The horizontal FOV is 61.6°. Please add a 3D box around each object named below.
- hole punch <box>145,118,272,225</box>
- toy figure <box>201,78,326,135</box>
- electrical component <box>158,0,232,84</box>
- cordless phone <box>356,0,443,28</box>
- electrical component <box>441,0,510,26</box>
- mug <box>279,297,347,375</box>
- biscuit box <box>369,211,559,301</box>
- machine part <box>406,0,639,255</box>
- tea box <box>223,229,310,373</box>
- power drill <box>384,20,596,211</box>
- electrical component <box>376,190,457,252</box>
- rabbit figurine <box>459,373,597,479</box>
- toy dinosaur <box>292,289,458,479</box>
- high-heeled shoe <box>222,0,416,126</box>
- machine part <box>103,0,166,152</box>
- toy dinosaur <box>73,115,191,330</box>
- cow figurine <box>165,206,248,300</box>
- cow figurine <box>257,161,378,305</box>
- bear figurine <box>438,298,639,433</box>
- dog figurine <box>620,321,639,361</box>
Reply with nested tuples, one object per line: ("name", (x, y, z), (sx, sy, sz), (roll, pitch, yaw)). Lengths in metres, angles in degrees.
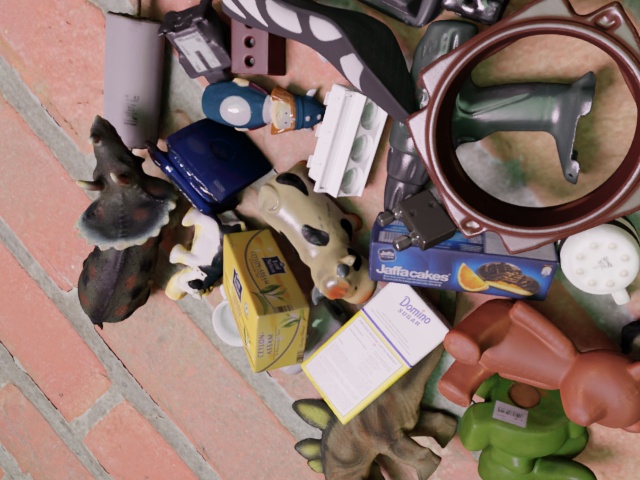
("hole punch", (-0.139, -0.099, 0.705), (0.092, 0.116, 0.142), (-40, 90, 20))
("toy figure", (-0.070, -0.164, 0.678), (0.155, 0.058, 0.064), (10, 151, 11))
("electrical component", (-0.140, -0.240, 0.687), (0.075, 0.048, 0.119), (-10, 143, 28))
("cordless phone", (0.094, -0.334, 0.558), (0.147, 0.089, 0.184), (32, 105, 12))
("electrical component", (0.164, -0.266, 0.508), (0.058, 0.134, 0.114), (21, 115, 13))
("mug", (-0.019, 0.127, 0.734), (0.107, 0.109, 0.081), (-41, 93, 17))
("biscuit box", (0.158, 0.018, 0.616), (0.203, 0.059, 0.062), (7, 130, 9))
("machine part", (0.198, -0.102, 0.493), (0.201, 0.087, 0.201), (-25, 94, 30))
("tea box", (-0.075, 0.072, 0.690), (0.068, 0.170, 0.098), (-7, 125, -20))
("power drill", (0.180, -0.114, 0.591), (0.208, 0.086, 0.231), (14, 112, 25))
("electrical component", (0.114, -0.024, 0.586), (0.094, 0.021, 0.063), (-24, 62, -8))
("rabbit figurine", (0.254, 0.247, 0.671), (0.159, 0.121, 0.170), (7, 128, 14))
("toy dinosaur", (0.079, 0.233, 0.728), (0.199, 0.105, 0.471), (38, 106, 12))
("high-heeled shoe", (-0.009, -0.205, 0.583), (0.145, 0.086, 0.248), (-24, 103, 46))
("machine part", (-0.254, -0.214, 0.731), (0.079, 0.079, 0.243), (19, 112, 16))
("toy dinosaur", (-0.282, 0.035, 0.751), (0.131, 0.192, 0.404), (21, 117, -4))
("cow figurine", (-0.163, 0.030, 0.782), (0.098, 0.068, 0.167), (28, 116, 6))
("cow figurine", (-0.001, -0.002, 0.669), (0.195, 0.127, 0.085), (49, 121, 4))
("bear figurine", (0.243, 0.148, 0.571), (0.196, 0.132, 0.120), (33, 143, 33))
("dog figurine", (0.383, 0.094, 0.521), (0.121, 0.172, 0.190), (36, 110, 20))
